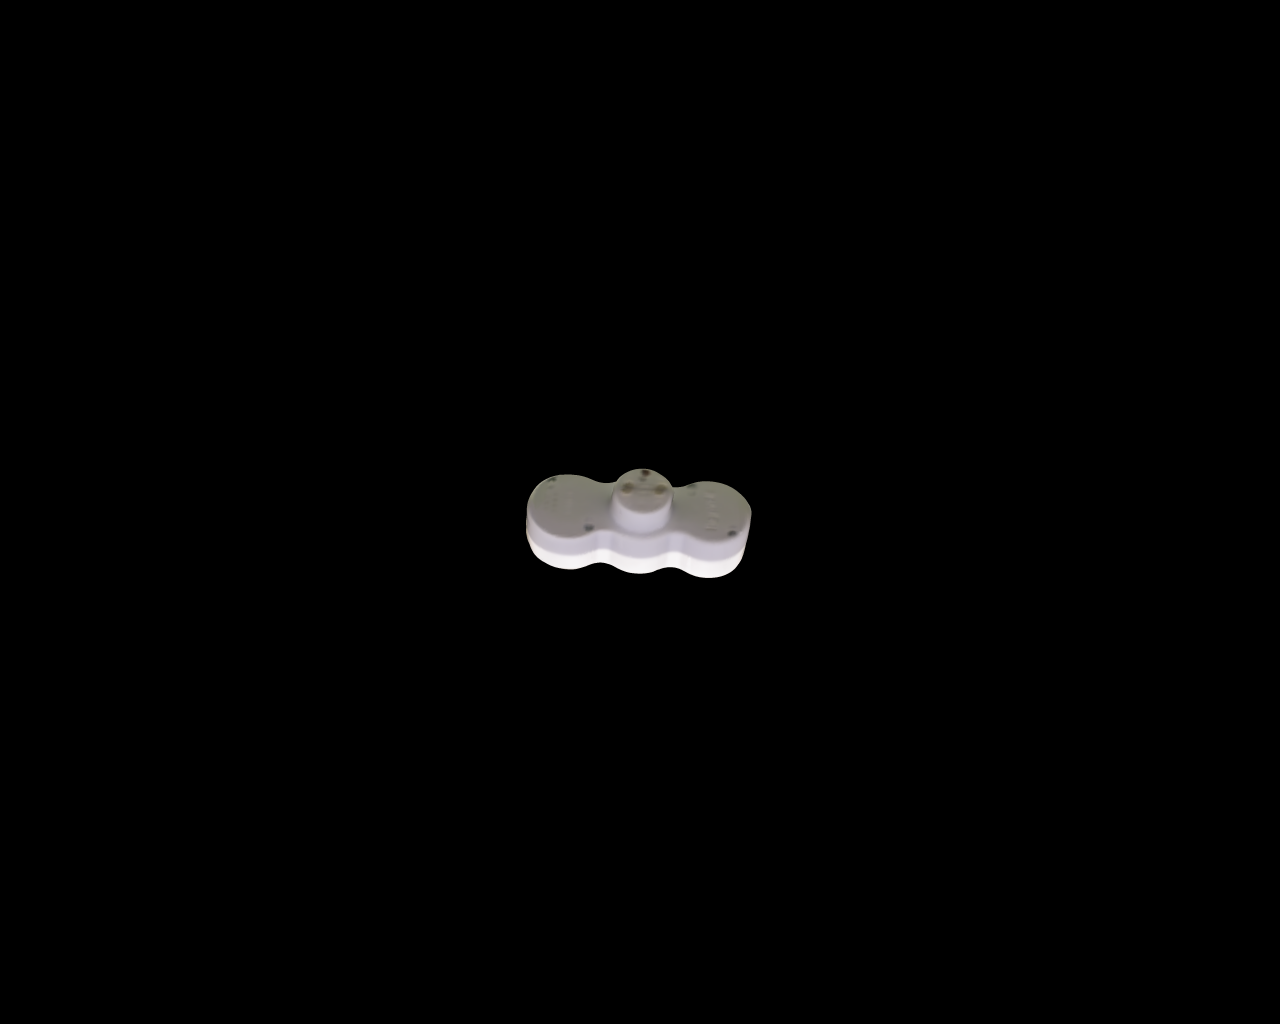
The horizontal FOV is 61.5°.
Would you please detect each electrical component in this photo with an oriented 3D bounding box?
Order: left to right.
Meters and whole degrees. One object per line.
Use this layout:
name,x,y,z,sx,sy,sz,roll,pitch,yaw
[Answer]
electrical component,0.001,-0.003,0.650,0.138,0.052,0.073,4,-39,-4
